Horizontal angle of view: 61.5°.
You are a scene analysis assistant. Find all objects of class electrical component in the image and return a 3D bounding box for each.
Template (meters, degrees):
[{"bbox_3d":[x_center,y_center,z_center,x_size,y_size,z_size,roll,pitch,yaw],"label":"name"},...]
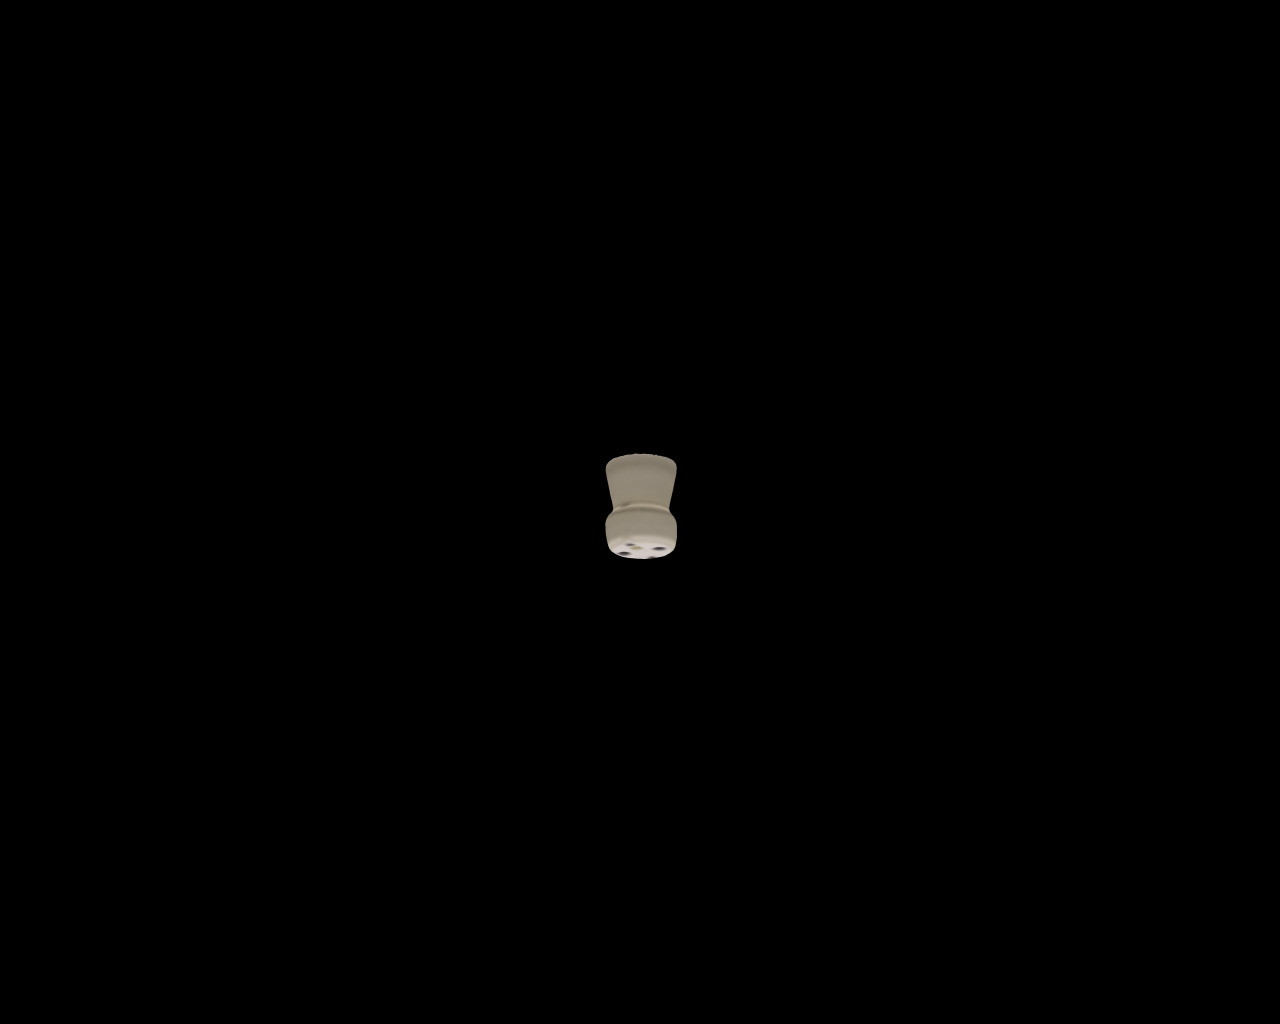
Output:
[{"bbox_3d":[0.001,-0.003,0.650,0.045,0.055,0.044,0,-18,0],"label":"electrical component"}]
